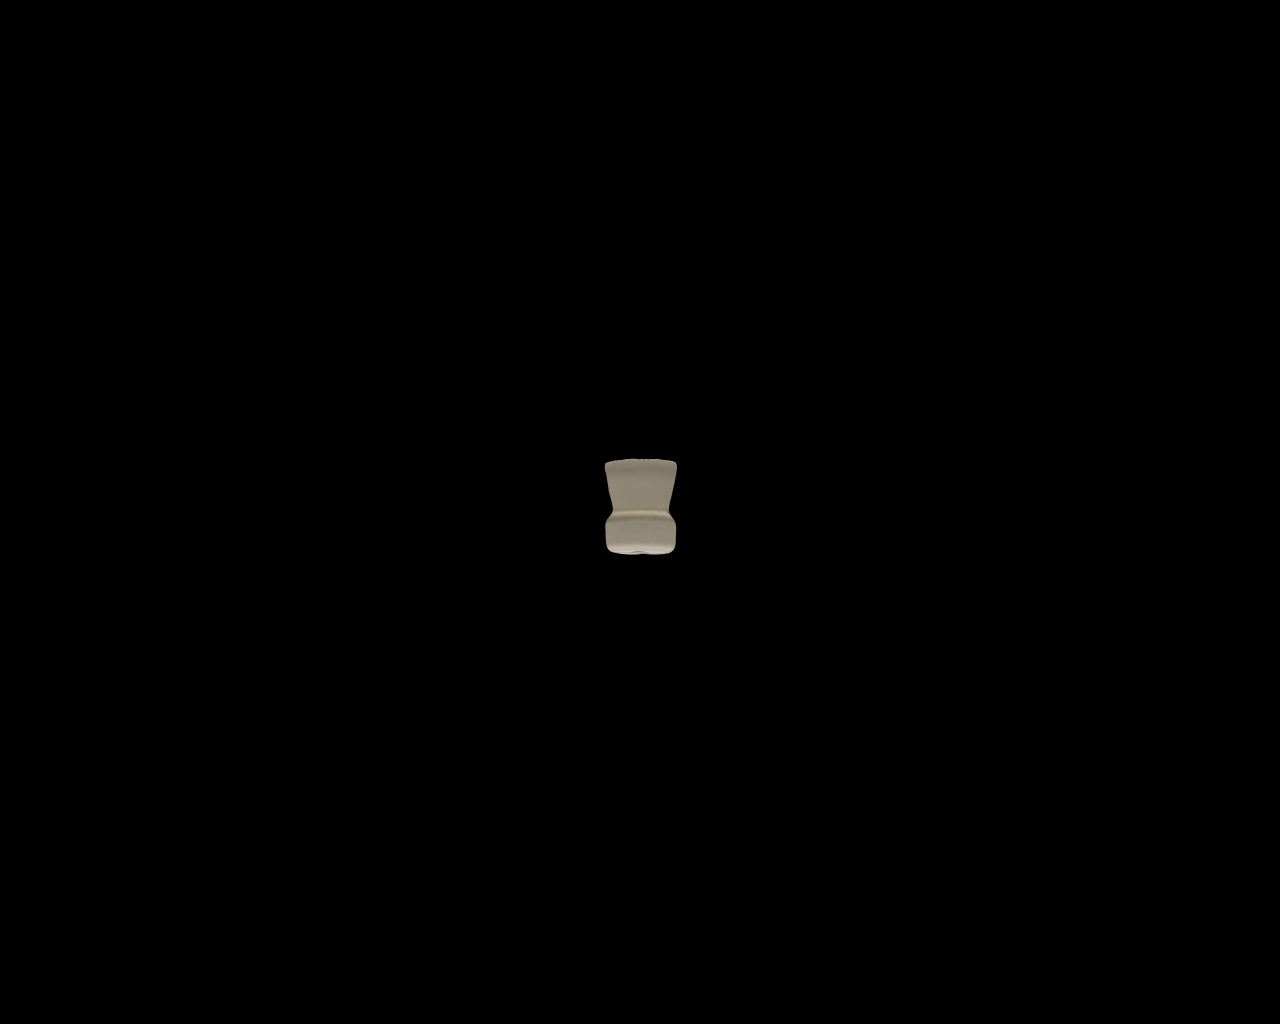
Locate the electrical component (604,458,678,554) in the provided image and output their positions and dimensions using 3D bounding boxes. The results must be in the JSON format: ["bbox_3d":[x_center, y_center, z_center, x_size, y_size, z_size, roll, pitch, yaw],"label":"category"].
[{"bbox_3d":[0.001,-0.003,0.650,0.045,0.055,0.045,0,-5,0],"label":"electrical component"}]
